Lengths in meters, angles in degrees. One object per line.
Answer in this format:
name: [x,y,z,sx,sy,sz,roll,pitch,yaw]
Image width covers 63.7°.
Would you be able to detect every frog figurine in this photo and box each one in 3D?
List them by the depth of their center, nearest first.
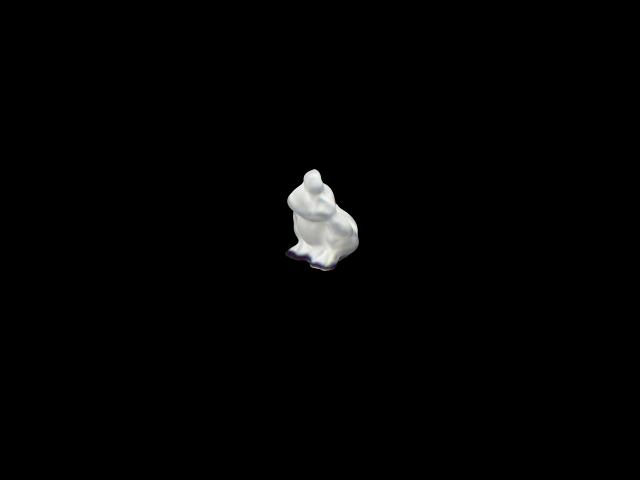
frog figurine: [0.003,-0.043,0.850,0.123,0.157,0.139,-7,21,-20]
